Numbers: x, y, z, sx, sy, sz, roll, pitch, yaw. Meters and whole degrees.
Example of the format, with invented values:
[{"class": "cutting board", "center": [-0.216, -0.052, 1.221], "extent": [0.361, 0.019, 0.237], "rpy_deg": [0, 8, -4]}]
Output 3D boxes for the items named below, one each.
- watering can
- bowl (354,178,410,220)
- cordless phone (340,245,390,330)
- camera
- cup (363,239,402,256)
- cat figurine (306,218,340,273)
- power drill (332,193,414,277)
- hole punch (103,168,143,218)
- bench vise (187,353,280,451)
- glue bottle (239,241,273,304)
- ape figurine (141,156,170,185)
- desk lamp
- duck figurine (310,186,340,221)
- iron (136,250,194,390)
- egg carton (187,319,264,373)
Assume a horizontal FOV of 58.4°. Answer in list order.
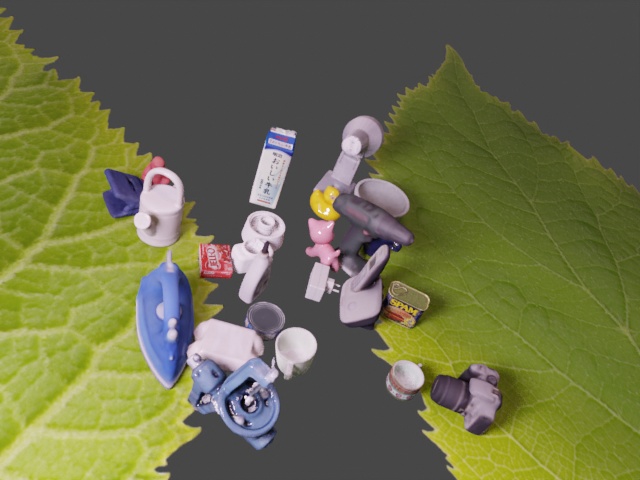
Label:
[{"class": "watering can", "center": [-0.364, -0.079, 1.318], "extent": [0.101, 0.194, 0.172], "rpy_deg": [9, 43, -14]}, {"class": "bowl", "center": [0.169, -0.099, 1.655], "extent": [0.167, 0.074, 0.167], "rpy_deg": [12, 43, -11]}, {"class": "cordless phone", "center": [0.114, 0.108, 1.334], "extent": [0.094, 0.185, 0.147], "rpy_deg": [13, 42, -9]}, {"class": "camera", "center": [0.320, 0.329, 1.255], "extent": [0.137, 0.101, 0.143], "rpy_deg": [22, 42, 0]}, {"class": "cup", "center": [0.162, 0.008, 1.526], "extent": [0.092, 0.095, 0.117], "rpy_deg": [-26, 60, -40]}, {"class": "cat figurine", "center": [0.013, 0.005, 1.448], "extent": [0.067, 0.117, 0.127], "rpy_deg": [-11, 51, -31]}, {"class": "power drill", "center": [0.114, -0.004, 1.433], "extent": [0.229, 0.208, 0.076], "rpy_deg": [41, 45, 20]}, {"class": "hole punch", "center": [-0.469, -0.121, 1.395], "extent": [0.101, 0.091, 0.108], "rpy_deg": [-12, 52, -32]}, {"class": "bench vise", "center": [-0.156, 0.269, 1.026], "extent": [0.207, 0.219, 0.121], "rpy_deg": [22, 42, 1]}, {"class": "glue bottle", "center": [-0.135, 0.065, 1.282], "extent": [0.037, 0.173, 0.078], "rpy_deg": [33, 43, 13]}, {"class": "ape figurine", "center": [-0.420, -0.173, 1.470], "extent": [0.078, 0.092, 0.076], "rpy_deg": [-4, 48, -26]}, {"class": "desk lamp", "center": [0.090, -0.238, 1.662], "extent": [0.118, 0.213, 0.203], "rpy_deg": [27, 42, 6]}, {"class": "duck figurine", "center": [0.023, -0.114, 1.600], "extent": [0.078, 0.086, 0.104], "rpy_deg": [-24, 59, -39]}, {"class": "iron", "center": [-0.301, 0.150, 1.147], "extent": [0.119, 0.141, 0.258], "rpy_deg": [1, 46, -22]}, {"class": "egg carton", "center": [-0.191, 0.225, 1.171], "extent": [0.150, 0.069, 0.107], "rpy_deg": [16, 42, -7]}]
